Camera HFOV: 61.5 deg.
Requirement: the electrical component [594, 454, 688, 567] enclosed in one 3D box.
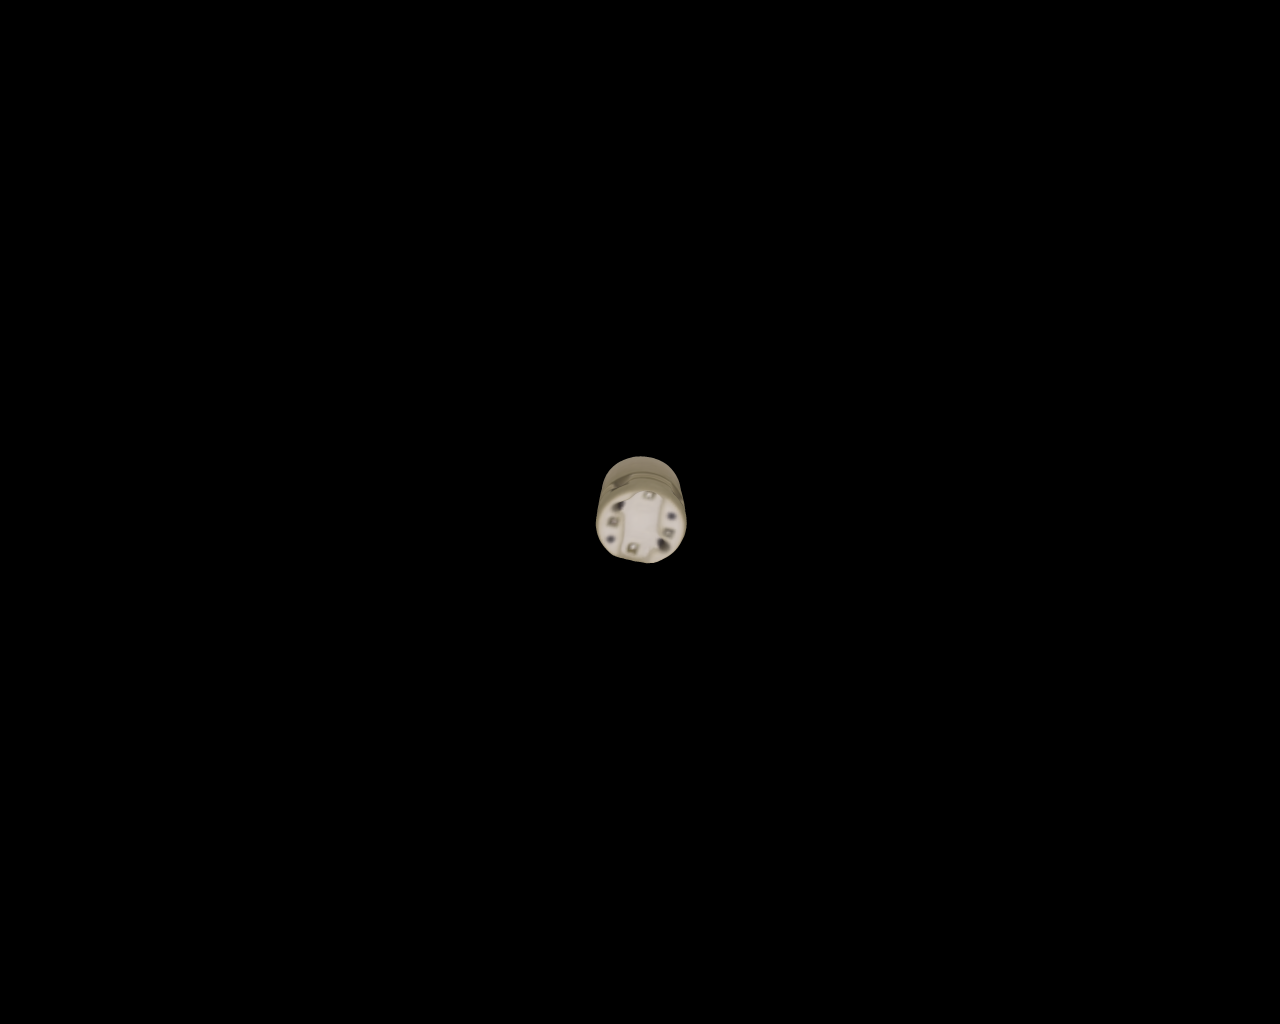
[{"bbox_3d":[0.001,-0.003,0.650,0.055,0.055,0.047,0,32,0],"label":"electrical component"}]
